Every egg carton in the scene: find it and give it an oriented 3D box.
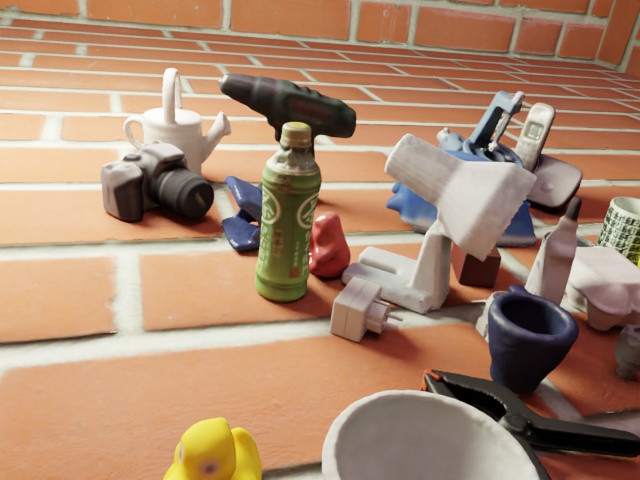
[{"bbox_3d":[0.392,0.063,0.796,0.107,0.069,0.150,1,28,-14],"label":"egg carton"}]

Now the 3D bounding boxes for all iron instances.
[{"bbox_3d":[0.248,-0.082,0.956,0.258,0.141,0.119,12,28,8],"label":"iron"}]

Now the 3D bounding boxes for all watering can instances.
[{"bbox_3d":[-0.244,-0.196,0.986,0.173,0.194,0.100,-6,30,-25],"label":"watering can"}]

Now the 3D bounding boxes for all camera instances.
[{"bbox_3d":[-0.241,-0.088,0.882,0.136,0.101,0.143,26,33,31],"label":"camera"}]

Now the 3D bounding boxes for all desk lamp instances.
[{"bbox_3d":[0.147,-0.018,0.729,0.202,0.213,0.118,18,29,20],"label":"desk lamp"}]

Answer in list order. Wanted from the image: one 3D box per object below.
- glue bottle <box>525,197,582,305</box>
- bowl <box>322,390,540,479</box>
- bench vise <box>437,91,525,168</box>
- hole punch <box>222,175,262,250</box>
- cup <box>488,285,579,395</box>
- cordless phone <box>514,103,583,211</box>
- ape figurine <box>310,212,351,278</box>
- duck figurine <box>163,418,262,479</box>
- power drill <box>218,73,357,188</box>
[{"bbox_3d":[0.301,0.026,0.731,0.037,0.173,0.078,11,28,7],"label":"glue bottle"},{"bbox_3d":[0.080,0.200,0.447,0.167,0.075,0.167,6,27,-3],"label":"bowl"},{"bbox_3d":[0.298,-0.186,1.083,0.206,0.220,0.122,26,33,31],"label":"bench vise"},{"bbox_3d":[-0.090,-0.045,0.851,0.101,0.091,0.108,-4,30,-22],"label":"hole punch"},{"bbox_3d":[0.219,0.111,0.630,0.091,0.095,0.117,7,27,-2],"label":"cup"},{"bbox_3d":[0.442,-0.162,1.114,0.147,0.185,0.094,28,34,34],"label":"cordless phone"},{"bbox_3d":[0.007,0.003,0.785,0.076,0.092,0.078,11,28,6],"label":"ape figurine"},{"bbox_3d":[-0.084,0.174,0.440,0.077,0.086,0.105,18,29,20],"label":"duck figurine"},{"bbox_3d":[-0.058,-0.166,0.963,0.230,0.208,0.075,2,28,-11],"label":"power drill"}]
